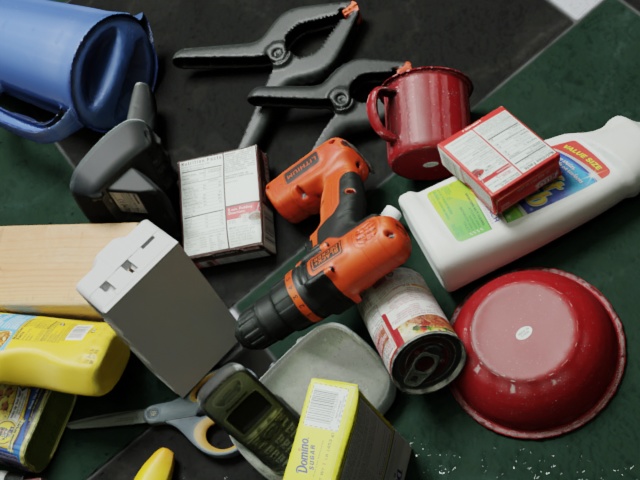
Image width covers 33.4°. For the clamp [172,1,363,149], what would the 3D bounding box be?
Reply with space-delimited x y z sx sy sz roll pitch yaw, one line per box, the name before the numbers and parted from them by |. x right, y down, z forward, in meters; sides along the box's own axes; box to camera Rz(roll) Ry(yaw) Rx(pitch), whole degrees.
clamp | -0.051 -0.198 1.158 0.210 0.036 0.165 -39 67 -2

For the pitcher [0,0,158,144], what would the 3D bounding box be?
pitcher | -0.319 -0.204 1.210 0.243 0.149 0.145 19 111 31

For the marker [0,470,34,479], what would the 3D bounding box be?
marker | -0.336 0.236 1.057 0.121 0.020 0.020 0 64 20

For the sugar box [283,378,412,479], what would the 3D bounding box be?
sugar box | 0.025 0.183 0.861 0.048 0.176 0.093 9 67 21

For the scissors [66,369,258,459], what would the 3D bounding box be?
scissors | -0.147 0.182 1.017 0.202 0.016 0.096 -23 57 8

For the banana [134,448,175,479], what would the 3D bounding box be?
banana | -0.153 0.287 0.958 0.069 0.037 0.198 -10 61 -5

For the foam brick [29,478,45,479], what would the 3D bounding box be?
foam brick | -0.285 0.259 1.007 0.078 0.053 0.051 -11 62 15

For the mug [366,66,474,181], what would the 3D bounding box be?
mug | 0.095 -0.112 1.025 0.093 0.117 0.081 -28 56 48

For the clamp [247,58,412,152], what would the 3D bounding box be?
clamp | 0.021 -0.127 1.094 0.171 0.039 0.120 -20 79 1

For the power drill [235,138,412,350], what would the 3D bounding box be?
power drill | -0.007 0.001 0.993 0.185 0.057 0.187 -33 36 18

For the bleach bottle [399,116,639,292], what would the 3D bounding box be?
bleach bottle | 0.206 -0.051 0.982 0.251 0.068 0.103 -28 55 1

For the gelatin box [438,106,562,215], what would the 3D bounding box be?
gelatin box | 0.160 -0.071 0.954 0.073 0.030 0.089 -32 48 -9

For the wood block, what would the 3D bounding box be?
wood block | -0.264 0.041 1.088 0.206 0.090 0.091 -1 66 19

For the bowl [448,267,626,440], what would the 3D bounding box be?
bowl | 0.180 0.087 0.924 0.162 0.055 0.162 -8 63 16

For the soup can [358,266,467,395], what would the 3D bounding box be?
soup can | 0.078 0.078 0.941 0.068 0.068 0.102 -30 37 3

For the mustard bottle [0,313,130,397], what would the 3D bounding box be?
mustard bottle | -0.286 0.105 1.020 0.192 0.058 0.096 6 22 9

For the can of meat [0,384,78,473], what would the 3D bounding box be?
can of meat | -0.298 0.172 1.052 0.084 0.057 0.102 9 65 22

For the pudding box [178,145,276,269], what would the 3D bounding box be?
pudding box | -0.096 -0.034 1.087 0.090 0.039 0.113 -11 68 15
